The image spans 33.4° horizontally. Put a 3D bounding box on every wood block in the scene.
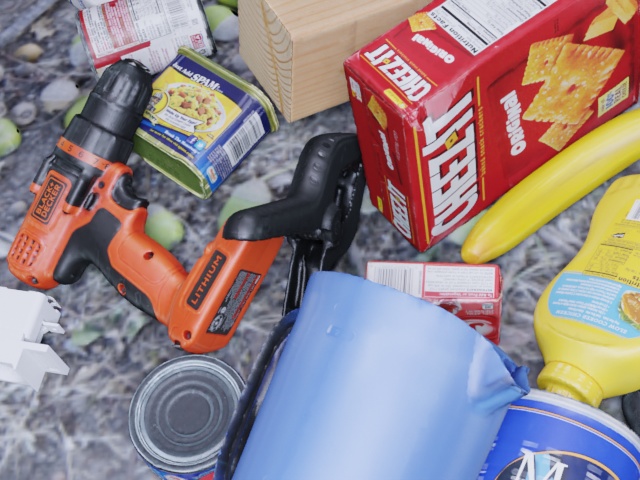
[{"bbox_3d":[0.049,-0.181,0.821,0.205,0.091,0.090,-23,57,-18],"label":"wood block"}]

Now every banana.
[{"bbox_3d":[0.178,-0.045,0.757,0.198,0.069,0.037,-35,86,0],"label":"banana"}]

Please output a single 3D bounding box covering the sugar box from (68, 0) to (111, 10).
[{"bbox_3d":[-0.209,-0.263,0.963,0.093,0.048,0.176,-41,65,-15],"label":"sugar box"}]

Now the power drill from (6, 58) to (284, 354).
[{"bbox_3d":[-0.121,-0.019,0.765,0.188,0.057,0.184,30,96,24],"label":"power drill"}]

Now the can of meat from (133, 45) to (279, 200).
[{"bbox_3d":[-0.098,-0.091,0.835,0.102,0.057,0.084,33,71,25],"label":"can of meat"}]

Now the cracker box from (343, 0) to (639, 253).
[{"bbox_3d":[0.130,-0.108,0.744,0.213,0.164,0.072,-35,58,-12],"label":"cracker box"}]

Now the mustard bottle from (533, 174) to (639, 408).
[{"bbox_3d":[0.195,0.043,0.696,0.096,0.058,0.191,18,60,39],"label":"mustard bottle"}]

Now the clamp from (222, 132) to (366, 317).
[{"bbox_3d":[-0.005,0.001,0.741,0.036,0.164,0.209,7,37,20],"label":"clamp"}]

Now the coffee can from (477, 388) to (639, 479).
[{"bbox_3d":[0.119,0.170,0.614,0.103,0.103,0.140,16,63,18],"label":"coffee can"}]

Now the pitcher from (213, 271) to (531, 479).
[{"bbox_3d":[0.002,0.147,0.584,0.145,0.149,0.242,24,78,4],"label":"pitcher"}]

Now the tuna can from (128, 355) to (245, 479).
[{"bbox_3d":[-0.085,0.121,0.718,0.086,0.034,0.086,-4,60,7],"label":"tuna can"}]

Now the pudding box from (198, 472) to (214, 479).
[{"bbox_3d":[-0.037,0.192,0.664,0.090,0.039,0.113,-25,59,-7],"label":"pudding box"}]

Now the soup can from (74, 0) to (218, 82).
[{"bbox_3d":[-0.143,-0.172,0.883,0.102,0.068,0.068,-18,58,-2],"label":"soup can"}]

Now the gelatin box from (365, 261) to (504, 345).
[{"bbox_3d":[0.077,0.044,0.714,0.089,0.073,0.030,2,61,9],"label":"gelatin box"}]

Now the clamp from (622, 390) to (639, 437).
[{"bbox_3d":[0.242,0.159,0.627,0.120,0.039,0.171,-16,57,32],"label":"clamp"}]
